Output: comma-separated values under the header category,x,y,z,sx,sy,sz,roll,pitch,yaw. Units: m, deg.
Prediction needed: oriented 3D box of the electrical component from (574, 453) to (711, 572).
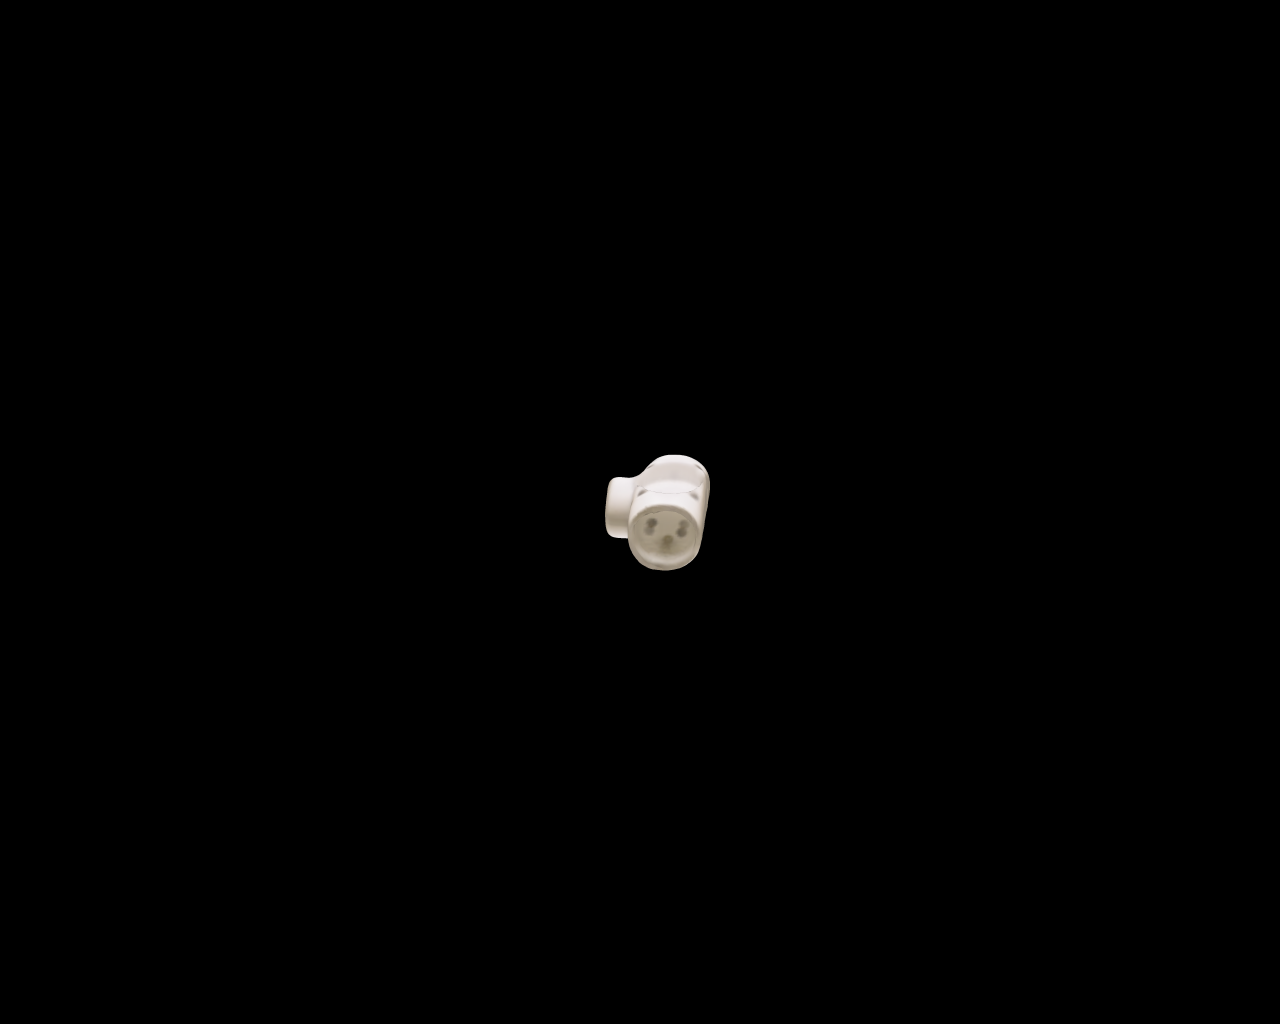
category,x,y,z,sx,sy,sz,roll,pitch,yaw
electrical component,0.001,-0.003,0.650,0.079,0.044,0.077,3,26,7
